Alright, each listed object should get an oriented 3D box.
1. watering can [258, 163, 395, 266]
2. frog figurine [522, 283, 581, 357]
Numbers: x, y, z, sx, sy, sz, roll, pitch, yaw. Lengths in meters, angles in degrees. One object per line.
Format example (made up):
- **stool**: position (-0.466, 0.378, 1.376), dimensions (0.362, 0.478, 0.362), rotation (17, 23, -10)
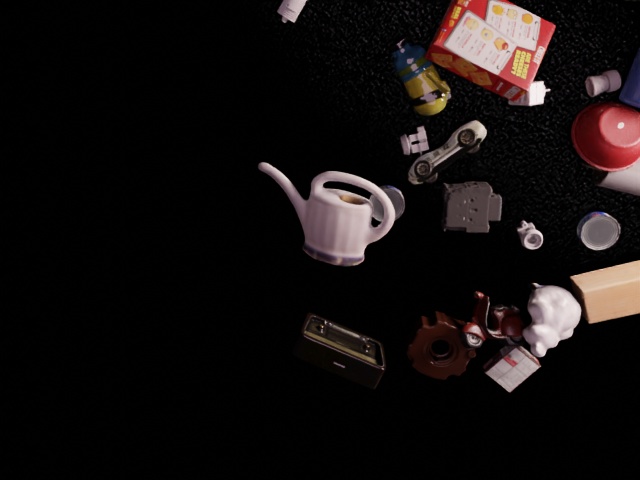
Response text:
- **watering can**: position (0.004, -0.062, 1.232), dimensions (0.348, 0.105, 0.221), rotation (15, 112, 16)
- **frog figurine**: position (0.538, 0.191, 1.210), dimensions (0.122, 0.163, 0.135), rotation (-11, 128, 47)
